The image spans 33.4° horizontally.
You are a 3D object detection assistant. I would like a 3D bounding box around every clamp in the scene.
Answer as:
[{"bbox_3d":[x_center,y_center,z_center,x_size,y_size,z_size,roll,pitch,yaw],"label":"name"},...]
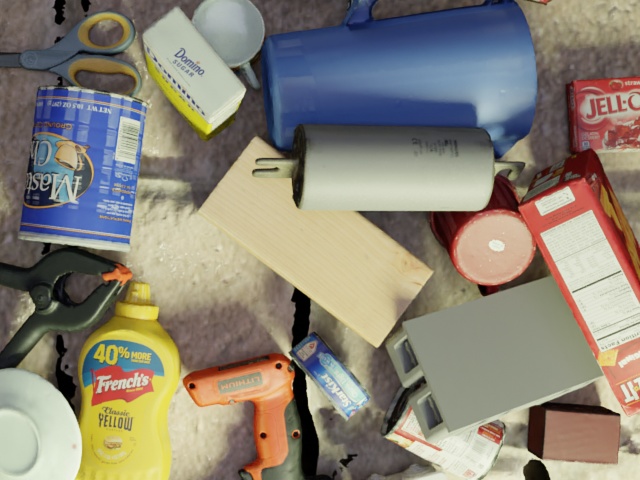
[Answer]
[{"bbox_3d":[-0.263,0.046,1.003,0.171,0.039,0.120,-26,95,10],"label":"clamp"}]

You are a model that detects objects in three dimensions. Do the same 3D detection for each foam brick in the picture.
[{"bbox_3d":[0.249,0.189,1.047,0.078,0.053,0.051,5,89,-5],"label":"foam brick"}]

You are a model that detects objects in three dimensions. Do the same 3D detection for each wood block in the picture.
[{"bbox_3d":[-0.007,0.001,1.011,0.206,0.090,0.091,37,87,-4],"label":"wood block"}]

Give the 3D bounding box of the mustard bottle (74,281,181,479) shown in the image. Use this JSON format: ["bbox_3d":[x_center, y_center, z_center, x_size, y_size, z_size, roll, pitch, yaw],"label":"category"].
[{"bbox_3d":[-0.182,0.135,1.011,0.096,0.058,0.191,6,88,9],"label":"mustard bottle"}]

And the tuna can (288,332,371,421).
[{"bbox_3d":[0.009,0.129,1.013,0.033,0.086,0.086,-41,93,-5],"label":"tuna can"}]

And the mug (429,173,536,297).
[{"bbox_3d":[0.157,0.002,1.017,0.093,0.081,0.117,-5,116,-3],"label":"mug"}]

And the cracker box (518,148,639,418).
[{"bbox_3d":[0.267,0.032,0.986,0.072,0.164,0.213,-27,94,20],"label":"cracker box"}]

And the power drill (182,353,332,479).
[{"bbox_3d":[-0.074,0.212,1.021,0.184,0.057,0.187,-14,93,-8],"label":"power drill"}]

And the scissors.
[{"bbox_3d":[-0.266,-0.190,1.029,0.201,0.016,0.096,16,87,-4],"label":"scissors"}]

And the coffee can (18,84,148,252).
[{"bbox_3d":[-0.219,-0.064,0.988,0.102,0.103,0.140,7,89,-5],"label":"coffee can"}]

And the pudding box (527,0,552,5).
[{"bbox_3d":[0.197,-0.298,1.054,0.090,0.039,0.113,11,88,-4],"label":"pudding box"}]

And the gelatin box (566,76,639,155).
[{"bbox_3d":[0.293,-0.124,1.065,0.089,0.030,0.073,-3,89,-5],"label":"gelatin box"}]

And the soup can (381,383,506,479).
[{"bbox_3d":[0.119,0.182,1.029,0.102,0.068,0.068,28,87,-4],"label":"soup can"}]

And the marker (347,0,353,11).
[{"bbox_3d":[0.036,-0.235,1.051,0.020,0.020,0.121,7,89,-5],"label":"marker"}]

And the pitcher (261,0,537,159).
[{"bbox_3d":[0.070,-0.157,0.991,0.242,0.145,0.149,-6,66,-6],"label":"pitcher"}]

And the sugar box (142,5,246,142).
[{"bbox_3d":[-0.115,-0.144,0.959,0.048,0.176,0.093,-40,93,-4],"label":"sugar box"}]
